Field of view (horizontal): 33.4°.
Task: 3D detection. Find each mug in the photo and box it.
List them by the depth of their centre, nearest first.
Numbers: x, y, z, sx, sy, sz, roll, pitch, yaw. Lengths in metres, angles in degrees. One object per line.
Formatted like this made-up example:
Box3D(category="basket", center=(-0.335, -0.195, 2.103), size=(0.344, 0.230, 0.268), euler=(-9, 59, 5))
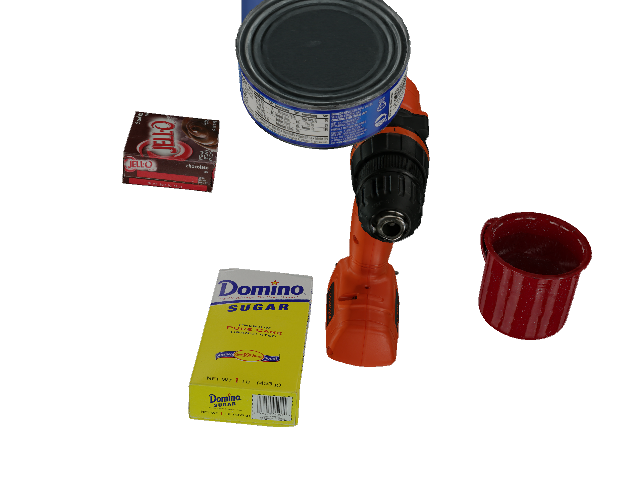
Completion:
Box3D(category="mug", center=(0.180, 0.027, 0.958), size=(0.093, 0.081, 0.117), euler=(-18, 43, -25))

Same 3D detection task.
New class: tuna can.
Box3D(category="tuna can", center=(0.001, -0.087, 0.533), size=(0.086, 0.086, 0.034), euler=(0, -36, 0))

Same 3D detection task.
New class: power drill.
Box3D(category="power drill", center=(0.041, -0.003, 0.754), size=(0.057, 0.188, 0.184), euler=(8, 35, 0))

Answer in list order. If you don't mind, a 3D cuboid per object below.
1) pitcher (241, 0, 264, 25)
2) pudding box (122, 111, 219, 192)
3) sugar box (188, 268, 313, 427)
Box3D(category="pitcher", center=(-0.002, -0.271, 0.900), size=(0.145, 0.243, 0.149), euler=(7, 18, 7))
Box3D(category="pudding box", center=(-0.150, -0.091, 1.081), size=(0.090, 0.039, 0.113), euler=(6, 26, -6))
Box3D(category="sugar box", center=(-0.059, 0.091, 0.956), size=(0.093, 0.048, 0.176), euler=(5, 35, 0))
